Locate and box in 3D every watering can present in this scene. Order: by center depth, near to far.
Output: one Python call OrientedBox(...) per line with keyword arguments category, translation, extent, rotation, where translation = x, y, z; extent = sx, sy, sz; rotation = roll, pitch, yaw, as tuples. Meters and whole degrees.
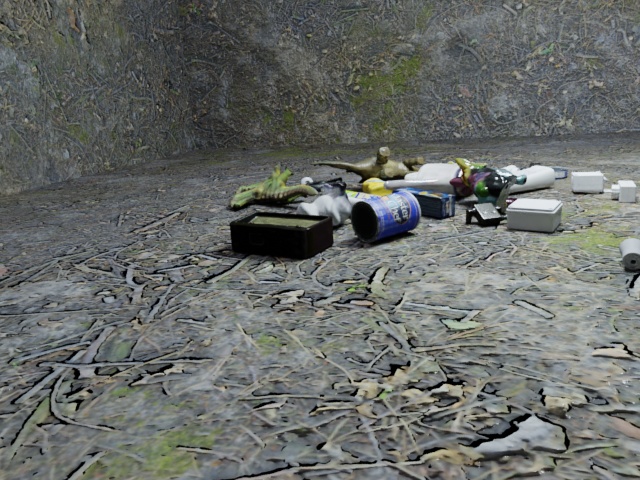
OrientedBox(category="watering can", translation=(0.366, -0.187, 1.651), extent=(0.225, 0.103, 0.351), rotation=(8, 18, 35))

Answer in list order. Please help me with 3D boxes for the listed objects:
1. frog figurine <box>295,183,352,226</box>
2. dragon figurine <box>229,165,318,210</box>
OrientedBox(category="frog figurine", translation=(0.004, -0.070, 1.397), extent=(0.138, 0.120, 0.161), rotation=(23, 66, 46))
OrientedBox(category="dragon figurine", translation=(-0.182, -0.148, 1.728), extent=(0.244, 0.120, 0.413), rotation=(-27, 20, -15))
